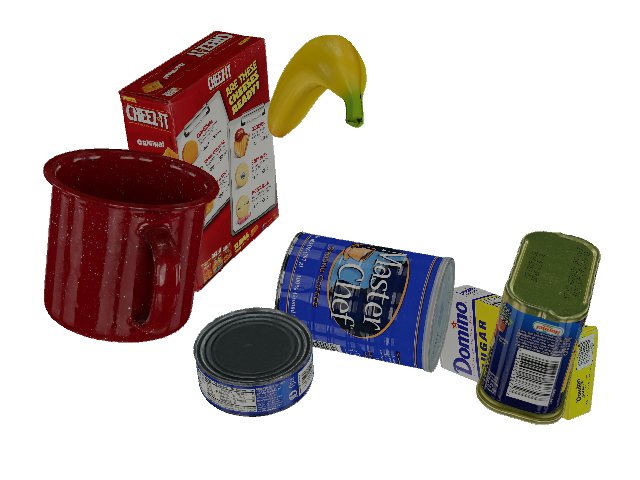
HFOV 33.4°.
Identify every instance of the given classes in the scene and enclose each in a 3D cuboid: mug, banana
[{"bbox_3d":[-0.100,0.007,0.570,0.093,0.081,0.117,-3,24,-31],"label":"mug"},{"bbox_3d":[-0.006,-0.116,0.798,0.037,0.069,0.198,18,-2,-16],"label":"banana"}]

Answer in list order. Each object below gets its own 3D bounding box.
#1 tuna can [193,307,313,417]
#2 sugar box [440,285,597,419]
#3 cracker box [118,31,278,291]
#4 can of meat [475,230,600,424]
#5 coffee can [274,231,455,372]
[{"bbox_3d":[-0.047,0.087,0.771,0.086,0.034,0.086,-2,34,1],"label":"tuna can"},{"bbox_3d":[0.203,0.114,1.121,0.048,0.093,0.177,-11,19,-42],"label":"sugar box"},{"bbox_3d":[-0.117,-0.082,1.085,0.072,0.214,0.164,14,37,26],"label":"cracker box"},{"bbox_3d":[0.141,0.053,0.687,0.057,0.084,0.102,15,34,12],"label":"can of meat"},{"bbox_3d":[0.041,0.054,0.954,0.140,0.103,0.102,10,3,15],"label":"coffee can"}]
